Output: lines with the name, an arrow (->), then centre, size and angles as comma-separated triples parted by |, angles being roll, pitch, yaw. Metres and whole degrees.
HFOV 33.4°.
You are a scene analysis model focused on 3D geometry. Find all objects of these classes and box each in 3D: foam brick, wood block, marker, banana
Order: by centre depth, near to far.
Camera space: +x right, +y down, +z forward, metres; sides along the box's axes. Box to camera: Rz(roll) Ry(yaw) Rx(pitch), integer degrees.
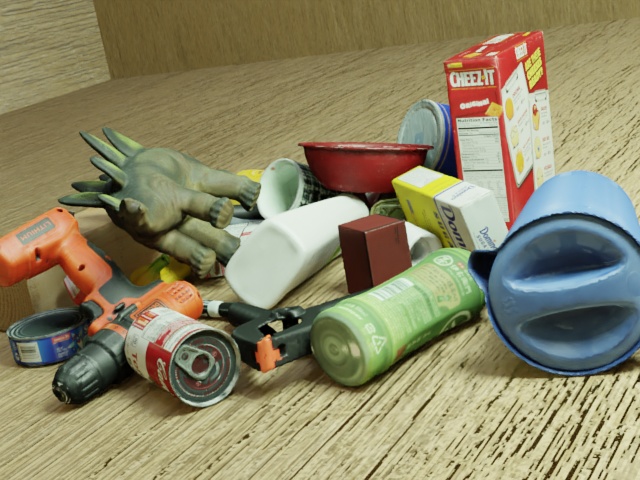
foam brick -> 0.058, 0.018, 1.096 | 0.052, 0.078, 0.051 | -17, 16, -29
marker -> -0.127, 0.072, 1.133 | 0.121, 0.020, 0.020 | 2, 20, 37
banana -> -0.177, 0.040, 1.207 | 0.069, 0.037, 0.198 | -27, 1, 4
wood block -> -0.293, 0.029, 1.259 | 0.091, 0.090, 0.205 | 1, 19, 35

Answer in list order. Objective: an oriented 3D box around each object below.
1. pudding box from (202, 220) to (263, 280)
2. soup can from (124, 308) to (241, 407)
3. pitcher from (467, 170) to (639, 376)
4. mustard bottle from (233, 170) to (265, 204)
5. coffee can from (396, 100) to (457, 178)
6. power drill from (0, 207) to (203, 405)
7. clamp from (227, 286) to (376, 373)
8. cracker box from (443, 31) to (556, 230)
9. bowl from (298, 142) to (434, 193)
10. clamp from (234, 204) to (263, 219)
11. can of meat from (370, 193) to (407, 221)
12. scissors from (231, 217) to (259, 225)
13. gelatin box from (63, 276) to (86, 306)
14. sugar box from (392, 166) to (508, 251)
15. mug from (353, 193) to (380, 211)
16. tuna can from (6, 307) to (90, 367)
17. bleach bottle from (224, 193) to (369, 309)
pudding box -> -0.097, 0.009, 1.299 | 0.090, 0.039, 0.113 | -10, 14, 6
soup can -> -0.123, 0.101, 0.940 | 0.068, 0.068, 0.102 | -19, 18, -29
pitcher -> 0.232, 0.017, 0.924 | 0.145, 0.149, 0.242 | -32, 5, 21
mustard bottle -> -0.030, -0.075, 1.512 | 0.192, 0.058, 0.096 | -3, 15, 24
coffee can -> 0.181, -0.114, 1.346 | 0.140, 0.103, 0.103 | 8, 7, -26
power drill -> -0.233, 0.060, 1.026 | 0.188, 0.057, 0.184 | 36, 42, 16
clamp -> -0.017, 0.078, 0.982 | 0.164, 0.036, 0.210 | -9, 7, 5
cracker box -> 0.209, -0.116, 1.215 | 0.072, 0.214, 0.164 | 0, 19, 29
bowl -> 0.053, -0.087, 1.262 | 0.162, 0.055, 0.162 | 2, 7, 0
clamp -> -0.080, -0.036, 1.419 | 0.172, 0.039, 0.120 | -4, 7, 29
can of meat -> 0.115, -0.033, 1.276 | 0.102, 0.057, 0.084 | -7, 14, 10
scissors -> -0.092, -0.012, 1.390 | 0.201, 0.016, 0.096 | 6, -22, -18
gelatin box -> -0.231, 0.061, 1.139 | 0.030, 0.073, 0.089 | -56, 23, -2
sugar box -> 0.141, -0.019, 1.136 | 0.048, 0.093, 0.176 | -27, 19, -9
mug -> 0.061, -0.076, 1.417 | 0.082, 0.093, 0.117 | -2, 2, 43
tuna can -> -0.278, 0.100, 1.105 | 0.086, 0.034, 0.086 | -10, 16, 3
bleach bottle -> -0.008, 0.001, 1.199 | 0.103, 0.068, 0.250 | -51, -11, 23
